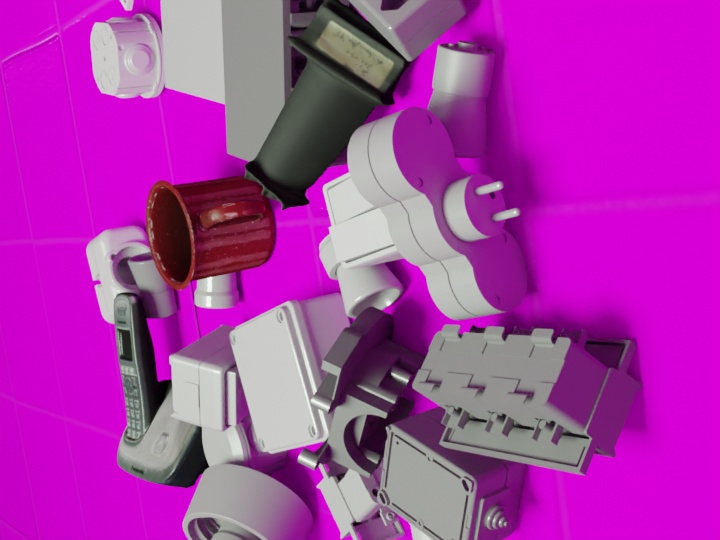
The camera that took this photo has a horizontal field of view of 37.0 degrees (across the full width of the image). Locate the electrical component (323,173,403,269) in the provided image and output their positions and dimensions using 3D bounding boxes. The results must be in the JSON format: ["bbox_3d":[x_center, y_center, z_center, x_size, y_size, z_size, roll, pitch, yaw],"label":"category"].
[{"bbox_3d":[0.023,-0.041,0.705,0.096,0.061,0.061,-19,84,57],"label":"electrical component"}]

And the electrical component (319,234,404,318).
[{"bbox_3d":[0.000,0.000,0.768,0.055,0.045,0.045,64,145,21],"label":"electrical component"}]

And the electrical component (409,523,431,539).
[{"bbox_3d":[0.055,0.191,0.756,0.035,0.035,0.061,-2,101,57],"label":"electrical component"}]

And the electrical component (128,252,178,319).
[{"bbox_3d":[-0.208,0.017,1.095,0.044,0.044,0.065,13,116,55],"label":"electrical component"}]

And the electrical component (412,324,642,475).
[{"bbox_3d":[0.091,0.068,0.623,0.121,0.063,0.078,-2,58,57],"label":"electrical component"}]

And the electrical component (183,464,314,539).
[{"bbox_3d":[-0.101,0.225,0.929,0.108,0.060,0.108,16,140,14],"label":"electrical component"}]

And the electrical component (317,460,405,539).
[{"bbox_3d":[0.005,0.166,0.818,0.081,0.042,0.063,61,140,23],"label":"electrical component"}]

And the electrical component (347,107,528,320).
[{"bbox_3d":[0.059,-0.034,0.622,0.074,0.052,0.138,-14,119,45],"label":"electrical component"}]

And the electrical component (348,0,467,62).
[{"bbox_3d":[0.026,-0.166,0.665,0.083,0.047,0.076,51,-177,30],"label":"electrical component"}]

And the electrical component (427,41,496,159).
[{"bbox_3d":[0.060,-0.104,0.648,0.044,0.044,0.065,32,121,48],"label":"electrical component"}]

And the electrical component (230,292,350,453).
[{"bbox_3d":[-0.047,0.083,0.856,0.109,0.056,0.108,-26,78,56],"label":"electrical component"}]

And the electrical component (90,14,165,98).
[{"bbox_3d":[-0.222,-0.204,1.032,0.080,0.051,0.080,24,120,51],"label":"electrical component"}]

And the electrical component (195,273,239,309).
[{"bbox_3d":[-0.130,0.009,0.974,0.040,0.040,0.046,15,106,54],"label":"electrical component"}]

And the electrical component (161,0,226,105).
[{"bbox_3d":[-0.107,-0.232,0.841,0.105,0.060,0.186,24,120,51],"label":"electrical component"}]

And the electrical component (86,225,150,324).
[{"bbox_3d":[-0.247,0.004,1.136,0.059,0.054,0.095,-22,82,57],"label":"electrical component"}]

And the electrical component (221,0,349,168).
[{"bbox_3d":[-0.051,-0.153,0.780,0.089,0.062,0.150,24,120,51],"label":"electrical component"}]

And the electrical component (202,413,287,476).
[{"bbox_3d":[-0.107,0.156,0.975,0.080,0.051,0.080,24,119,51],"label":"electrical component"}]

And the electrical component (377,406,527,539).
[{"bbox_3d":[0.067,0.139,0.703,0.096,0.061,0.061,28,121,42],"label":"electrical component"}]

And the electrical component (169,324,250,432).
[{"bbox_3d":[-0.113,0.091,0.939,0.061,0.096,0.061,12,113,25],"label":"electrical component"}]

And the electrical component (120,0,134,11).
[{"bbox_3d":[-0.197,-0.304,0.951,0.078,0.063,0.121,57,142,29],"label":"electrical component"}]
